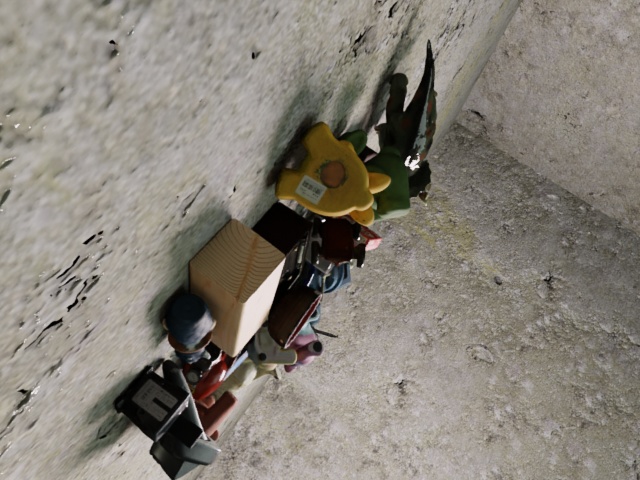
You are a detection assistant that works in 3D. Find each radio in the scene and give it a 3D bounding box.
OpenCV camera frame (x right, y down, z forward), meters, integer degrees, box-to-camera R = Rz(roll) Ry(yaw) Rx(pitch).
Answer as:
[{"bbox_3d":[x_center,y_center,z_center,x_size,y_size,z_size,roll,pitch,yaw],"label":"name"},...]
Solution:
[{"bbox_3d":[-0.082,0.042,0.911,0.131,0.073,0.229,-51,172,-24],"label":"radio"}]

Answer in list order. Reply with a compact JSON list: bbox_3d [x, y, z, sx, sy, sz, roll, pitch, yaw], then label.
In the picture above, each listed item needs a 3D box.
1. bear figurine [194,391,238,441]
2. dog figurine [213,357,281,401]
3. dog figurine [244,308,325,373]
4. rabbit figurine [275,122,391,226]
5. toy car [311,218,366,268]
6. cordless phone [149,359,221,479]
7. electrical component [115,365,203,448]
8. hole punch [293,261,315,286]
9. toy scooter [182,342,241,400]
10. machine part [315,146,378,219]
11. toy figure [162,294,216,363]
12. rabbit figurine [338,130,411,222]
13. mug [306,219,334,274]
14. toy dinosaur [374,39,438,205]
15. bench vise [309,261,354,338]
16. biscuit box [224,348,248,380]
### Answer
[{"bbox_3d":[-0.233,0.336,1.061,0.132,0.120,0.195,-58,174,-12],"label":"bear figurine"},{"bbox_3d":[-0.199,0.295,1.270,0.191,0.121,0.172,-30,-161,12],"label":"dog figurine"},{"bbox_3d":[-0.076,0.223,1.125,0.191,0.108,0.219,-8,159,-19],"label":"dog figurine"},{"bbox_3d":[0.023,-0.095,0.805,0.173,0.162,0.121,-136,-113,-80],"label":"rabbit figurine"},{"bbox_3d":[0.029,0.006,0.900,0.202,0.089,0.053,-90,-174,-71],"label":"toy car"},{"bbox_3d":[-0.238,0.268,0.862,0.089,0.147,0.184,-21,108,-33],"label":"cordless phone"},{"bbox_3d":[-0.220,0.243,0.756,0.075,0.119,0.047,-47,169,-35],"label":"electrical component"},{"bbox_3d":[-0.063,0.077,1.127,0.142,0.092,0.116,-62,174,16],"label":"hole punch"},{"bbox_3d":[-0.180,0.190,0.936,0.184,0.075,0.135,-56,173,-23],"label":"toy scooter"},{"bbox_3d":[0.056,-0.112,1.071,0.179,0.056,0.179,-47,160,-23],"label":"machine part"},{"bbox_3d":[-0.176,0.124,0.733,0.058,0.064,0.154,-60,175,-33],"label":"toy figure"},{"bbox_3d":[0.061,-0.108,0.925,0.121,0.170,0.159,-157,-112,-73],"label":"rabbit figurine"},{"bbox_3d":[-0.002,-0.003,1.083,0.109,0.107,0.080,-57,174,-23],"label":"mug"},{"bbox_3d":[0.177,-0.195,1.077,0.404,0.131,0.192,74,12,-71],"label":"toy dinosaur"},{"bbox_3d":[0.011,0.102,1.265,0.240,0.129,0.223,-13,95,-55],"label":"bench vise"},{"bbox_3d":[-0.174,0.218,1.123,0.059,0.063,0.203,-59,171,28],"label":"biscuit box"}]
